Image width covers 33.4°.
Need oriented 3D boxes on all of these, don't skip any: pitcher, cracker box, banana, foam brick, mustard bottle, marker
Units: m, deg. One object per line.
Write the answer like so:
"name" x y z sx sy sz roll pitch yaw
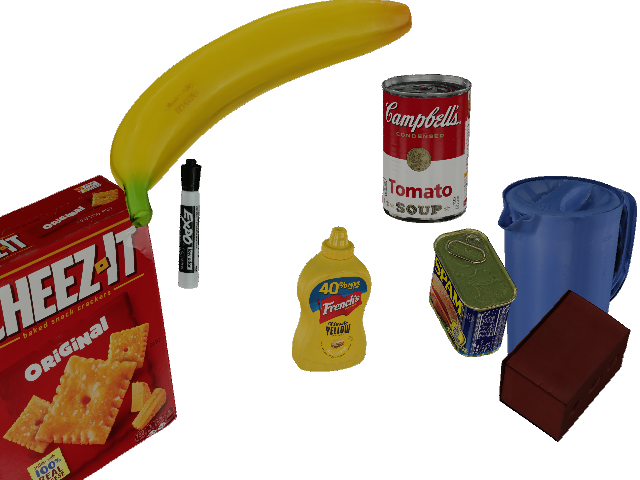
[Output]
"pitcher" 0.285 0.052 1.244 0.149 0.243 0.144 4 24 16
"cracker box" -0.199 0.082 0.807 0.072 0.214 0.163 26 41 38
"banana" -0.040 -0.078 0.553 0.197 0.070 0.037 -41 -23 -23
"foam brick" 0.164 0.084 0.721 0.051 0.053 0.078 33 62 28
"mustard bottle" 0.017 0.073 1.368 0.096 0.192 0.058 -4 25 -19
"marker" -0.122 -0.016 0.991 0.020 0.121 0.020 3 14 -1

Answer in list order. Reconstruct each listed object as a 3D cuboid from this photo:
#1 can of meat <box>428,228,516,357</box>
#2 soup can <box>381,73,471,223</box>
"can of meat" 0.148 0.054 1.065 0.057 0.102 0.084 -13 -41 -13
"soup can" 0.081 -0.072 0.826 0.068 0.102 0.068 -1 21 0
